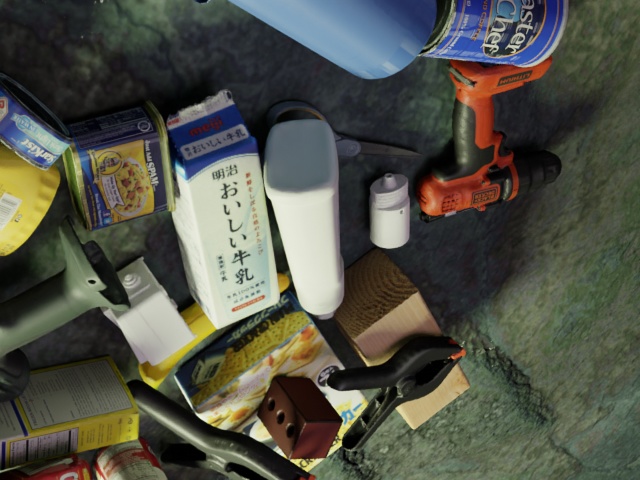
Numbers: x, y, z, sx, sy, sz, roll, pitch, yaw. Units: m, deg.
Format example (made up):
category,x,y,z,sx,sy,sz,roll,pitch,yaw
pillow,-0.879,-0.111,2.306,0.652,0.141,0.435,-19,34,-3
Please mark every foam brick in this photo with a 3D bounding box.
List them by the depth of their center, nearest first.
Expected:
category,x,y,z,sx,sy,sz,roll,pitch,yaw
foam brick,-0.022,0.188,1.129,0.051,0.078,0.053,7,116,-37

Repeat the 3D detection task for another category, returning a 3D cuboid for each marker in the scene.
category,x,y,z,sx,sy,sz,roll,pitch,yaw
marker,0.166,-0.043,1.218,0.121,0.020,0.020,-18,131,-22

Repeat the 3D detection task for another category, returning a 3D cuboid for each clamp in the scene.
category,x,y,z,sx,sy,sz,roll,pitch,yaw
clamp,-0.103,0.227,1.124,0.036,0.210,0.164,-60,161,-29
clamp,0.080,0.150,1.165,0.171,0.039,0.120,-36,141,-13

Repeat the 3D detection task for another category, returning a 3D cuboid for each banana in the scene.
category,x,y,z,sx,sy,sz,roll,pitch,yaw
banana,-0.121,0.089,1.117,0.198,0.037,0.069,-39,156,0

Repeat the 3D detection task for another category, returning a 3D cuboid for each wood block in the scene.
category,x,y,z,sx,sy,sz,roll,pitch,yaw
wood block,0.088,0.117,1.237,0.091,0.090,0.206,-37,136,-5

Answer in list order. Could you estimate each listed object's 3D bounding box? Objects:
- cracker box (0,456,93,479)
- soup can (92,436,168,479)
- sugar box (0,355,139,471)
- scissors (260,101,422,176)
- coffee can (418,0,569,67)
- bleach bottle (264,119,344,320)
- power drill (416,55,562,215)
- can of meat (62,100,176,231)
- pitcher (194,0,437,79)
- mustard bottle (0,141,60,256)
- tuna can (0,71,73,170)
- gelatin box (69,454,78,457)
category,x,y,z,sx,sy,sz,roll,pitch,yaw
cracker box,-0.328,0.261,1.008,0.213,0.164,0.072,-11,86,-23
soup can,-0.198,0.268,1.151,0.068,0.102,0.068,-18,130,-22
sugar box,-0.272,0.169,1.032,0.175,0.093,0.048,-10,126,-27
scissors,0.014,-0.082,1.089,0.201,0.016,0.096,22,110,-42
coffee can,0.149,-0.221,1.012,0.140,0.103,0.103,-1,123,-33
bleach bottle,-0.007,0.001,1.064,0.068,0.102,0.251,-4,139,3
power drill,0.196,-0.120,1.152,0.184,0.057,0.188,-16,130,-24
can of meat,-0.179,-0.063,0.944,0.083,0.057,0.102,-18,130,-20
pitcher,-0.006,-0.239,0.888,0.149,0.145,0.242,-42,141,19
mustard bottle,-0.313,-0.057,0.858,0.191,0.058,0.096,25,111,-43
tuna can,-0.240,-0.097,0.856,0.034,0.086,0.086,-46,135,3
gelatin box,-0.285,0.281,1.153,0.073,0.030,0.089,-22,131,-21
